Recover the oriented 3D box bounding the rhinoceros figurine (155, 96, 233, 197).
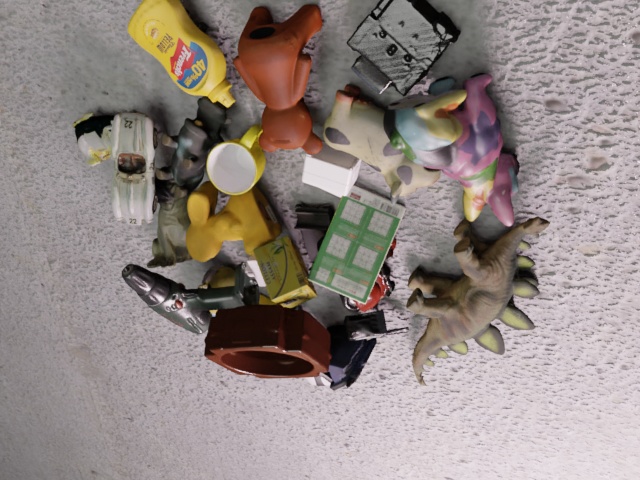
[{"bbox_3d":[-0.212,-0.159,0.927,0.073,0.112,0.190,42,129,13],"label":"rhinoceros figurine"}]

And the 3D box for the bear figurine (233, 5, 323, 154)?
[{"bbox_3d":[-0.050,-0.234,0.814,0.120,0.132,0.195,5,140,23],"label":"bear figurine"}]

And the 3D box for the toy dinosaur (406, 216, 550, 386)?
[{"bbox_3d":[0.249,0.119,0.930,0.198,0.105,0.471,30,135,-2],"label":"toy dinosaur"}]

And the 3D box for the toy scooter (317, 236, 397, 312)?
[{"bbox_3d":[0.086,0.050,0.971,0.135,0.075,0.183,-18,123,13],"label":"toy scooter"}]

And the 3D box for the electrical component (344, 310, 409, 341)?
[{"bbox_3d":[0.107,0.162,1.028,0.119,0.048,0.074,-10,166,1],"label":"electrical component"}]

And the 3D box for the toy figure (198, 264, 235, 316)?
[{"bbox_3d":[-0.226,0.127,1.166,0.089,0.082,0.180,22,126,-10],"label":"toy figure"}]

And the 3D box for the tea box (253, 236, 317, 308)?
[{"bbox_3d":[-0.059,0.063,0.968,0.068,0.169,0.098,-23,75,2],"label":"tea box"}]

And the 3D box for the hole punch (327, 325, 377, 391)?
[{"bbox_3d":[0.043,0.229,1.089,0.092,0.142,0.116,44,141,-5],"label":"hole punch"}]

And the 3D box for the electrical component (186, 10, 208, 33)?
[{"bbox_3d":[-0.219,-0.322,0.873,0.063,0.021,0.094,37,131,-4],"label":"electrical component"}]

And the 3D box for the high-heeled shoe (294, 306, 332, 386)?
[{"bbox_3d":[-0.020,0.222,1.136,0.145,0.086,0.248,18,138,18],"label":"high-heeled shoe"}]

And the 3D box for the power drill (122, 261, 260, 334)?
[{"bbox_3d":[-0.231,0.102,1.021,0.207,0.086,0.231,-15,140,10],"label":"power drill"}]

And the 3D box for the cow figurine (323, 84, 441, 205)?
[{"bbox_3d":[0.096,-0.139,0.823,0.195,0.085,0.127,27,125,1],"label":"cow figurine"}]

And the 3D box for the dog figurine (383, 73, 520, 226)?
[{"bbox_3d":[0.195,-0.108,0.744,0.109,0.191,0.219,8,125,56],"label":"dog figurine"}]

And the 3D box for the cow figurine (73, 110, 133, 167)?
[{"bbox_3d":[-0.389,-0.203,1.011,0.167,0.068,0.098,-11,112,29],"label":"cow figurine"}]

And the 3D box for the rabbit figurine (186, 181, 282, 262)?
[{"bbox_3d":[-0.178,-0.027,0.979,0.173,0.122,0.162,-28,108,16],"label":"rabbit figurine"}]

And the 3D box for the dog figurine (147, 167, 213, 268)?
[{"bbox_3d":[-0.296,-0.046,1.080,0.172,0.121,0.190,-6,95,51],"label":"dog figurine"}]

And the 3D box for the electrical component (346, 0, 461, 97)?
[{"bbox_3d":[0.107,-0.269,0.740,0.115,0.058,0.134,41,130,-5],"label":"electrical component"}]

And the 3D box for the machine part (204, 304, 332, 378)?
[{"bbox_3d":[-0.093,0.190,0.994,0.201,0.087,0.201,-8,148,21],"label":"machine part"}]

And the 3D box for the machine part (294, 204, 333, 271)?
[{"bbox_3d":[-0.002,-0.003,0.996,0.084,0.039,0.138,2,123,17],"label":"machine part"}]

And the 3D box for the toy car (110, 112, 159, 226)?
[{"bbox_3d":[-0.328,-0.123,0.949,0.074,0.056,0.201,4,104,-3],"label":"toy car"}]
